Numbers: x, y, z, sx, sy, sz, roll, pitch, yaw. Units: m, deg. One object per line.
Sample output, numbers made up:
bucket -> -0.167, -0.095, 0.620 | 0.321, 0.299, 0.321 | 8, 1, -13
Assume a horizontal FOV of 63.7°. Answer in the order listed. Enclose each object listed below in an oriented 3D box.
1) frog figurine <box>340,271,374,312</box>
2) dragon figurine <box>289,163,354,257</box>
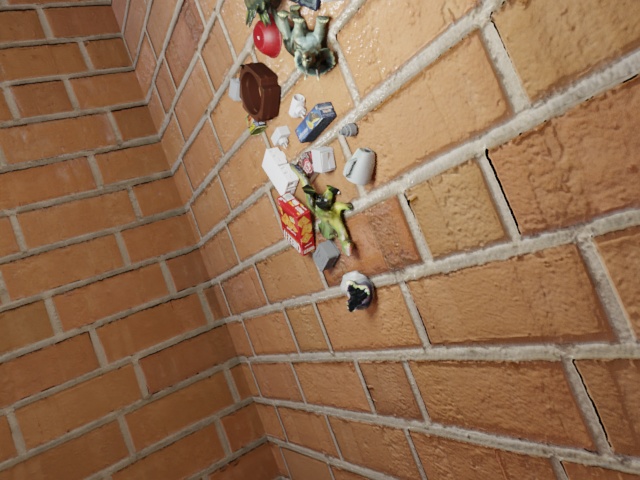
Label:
frog figurine -> 0.136, 0.177, 1.865 | 0.161, 0.122, 0.136 | -73, -40, -79
dragon figurine -> 0.006, -0.096, 1.910 | 0.417, 0.123, 0.237 | 49, 152, 35
